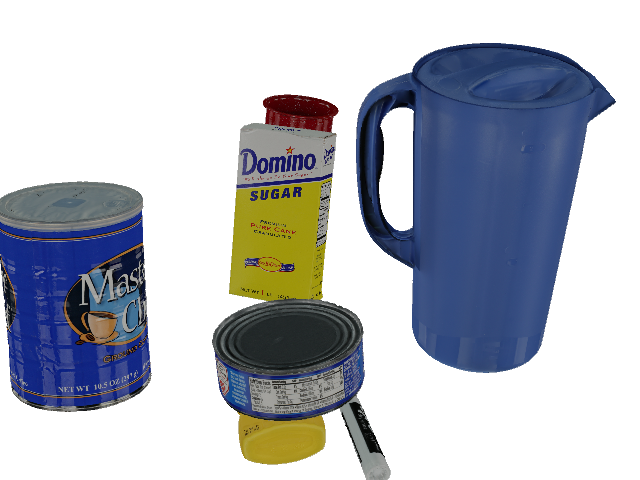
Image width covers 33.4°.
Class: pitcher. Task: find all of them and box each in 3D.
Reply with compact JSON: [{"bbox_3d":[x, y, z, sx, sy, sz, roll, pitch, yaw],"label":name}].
[{"bbox_3d":[0.120,-0.022,0.828,0.149,0.243,0.144,24,37,35],"label":"pitcher"}]

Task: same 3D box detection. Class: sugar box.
[{"bbox_3d":[-0.040,-0.026,1.085,0.093,0.176,0.048,9,16,18],"label":"sugar box"}]

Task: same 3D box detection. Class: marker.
[{"bbox_3d":[0.029,0.143,0.825,0.020,0.020,0.121,0,27,-14],"label":"marker"}]

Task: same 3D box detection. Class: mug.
[{"bbox_3d":[-0.023,-0.131,1.325,0.093,0.081,0.117,17,25,21],"label":"mug"}]

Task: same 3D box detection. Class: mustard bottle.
[{"bbox_3d":[-0.059,0.183,1.261,0.096,0.058,0.192,-8,29,-10],"label":"mustard bottle"}]

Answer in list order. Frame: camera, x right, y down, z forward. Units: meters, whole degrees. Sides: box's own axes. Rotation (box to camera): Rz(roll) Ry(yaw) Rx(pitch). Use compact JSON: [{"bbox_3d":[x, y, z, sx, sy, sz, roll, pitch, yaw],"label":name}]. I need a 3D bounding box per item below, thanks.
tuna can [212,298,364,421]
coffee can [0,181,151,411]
[{"bbox_3d":[-0.017,0.067,0.609,0.086,0.034,0.086,-4,23,1],"label":"tuna can"},{"bbox_3d":[-0.177,0.038,0.772,0.103,0.140,0.103,0,18,0],"label":"coffee can"}]
